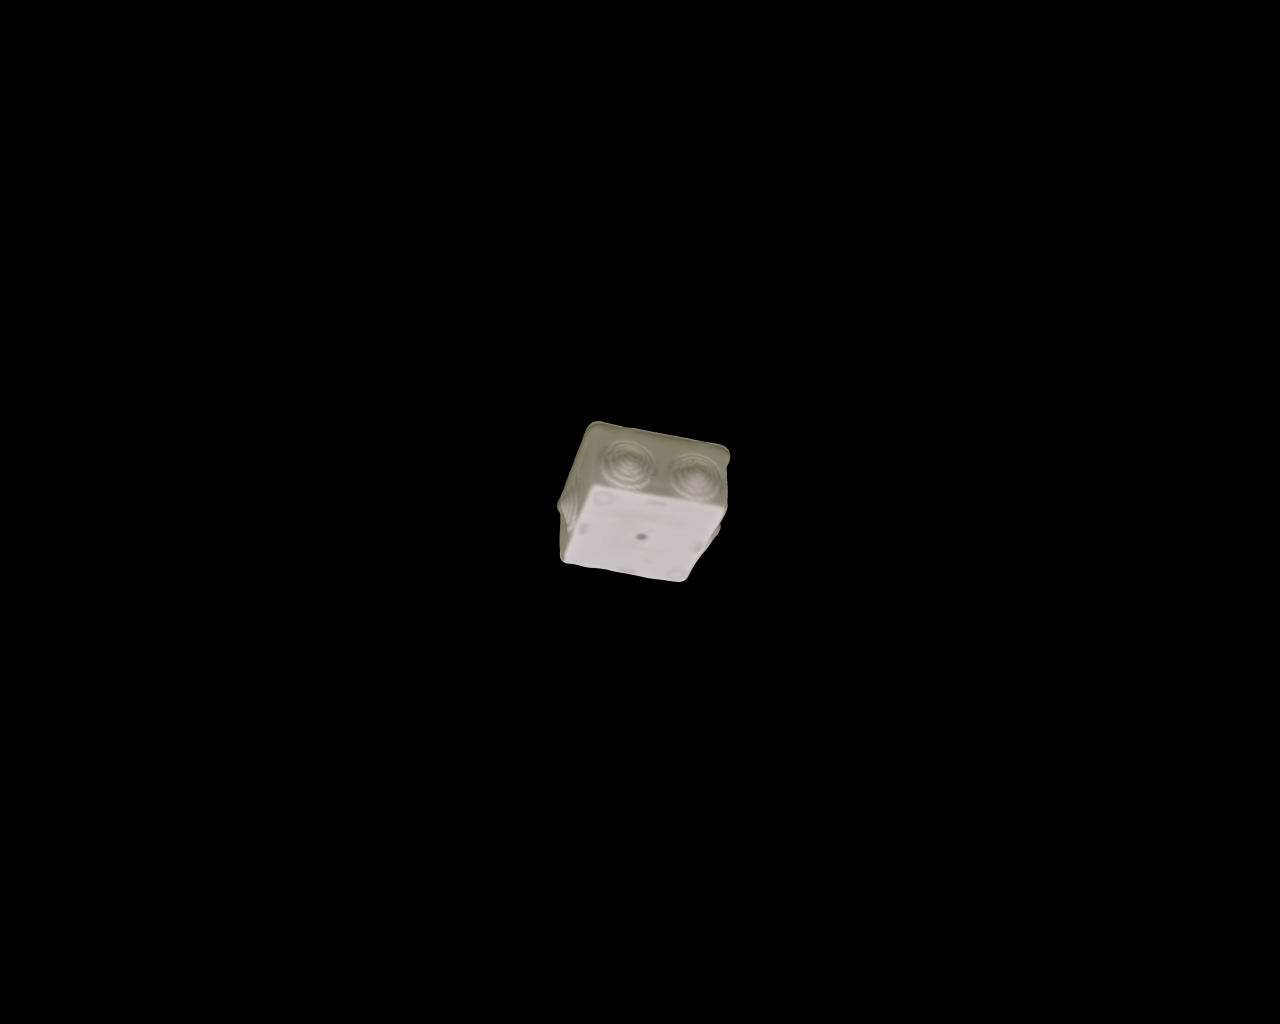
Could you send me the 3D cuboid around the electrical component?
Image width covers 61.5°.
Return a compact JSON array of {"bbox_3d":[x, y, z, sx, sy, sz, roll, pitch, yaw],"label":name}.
[{"bbox_3d":[0.001,-0.003,0.650,0.100,0.048,0.099,11,-39,-13],"label":"electrical component"}]
